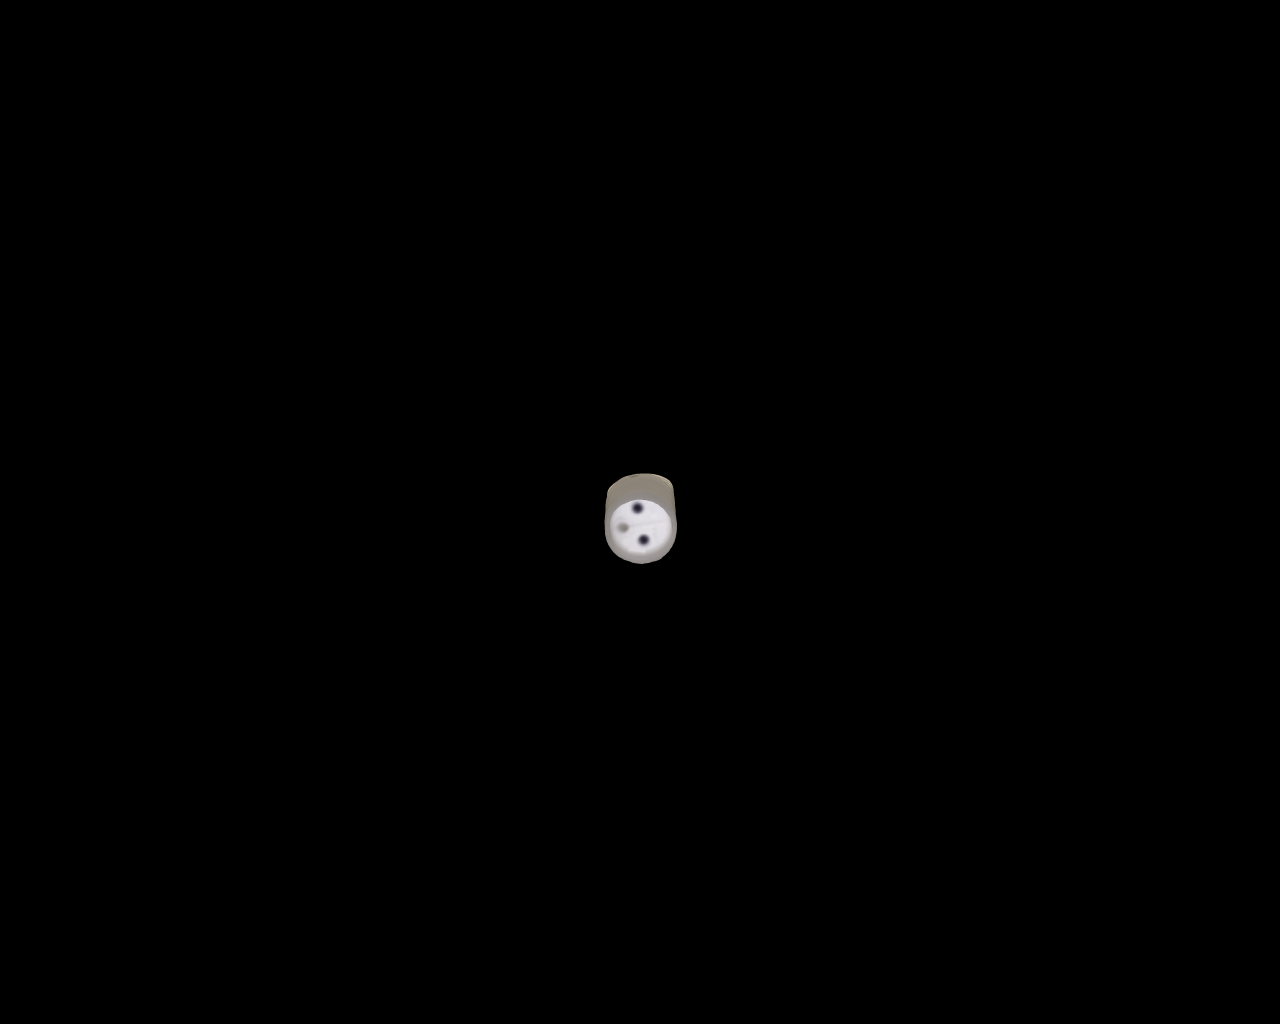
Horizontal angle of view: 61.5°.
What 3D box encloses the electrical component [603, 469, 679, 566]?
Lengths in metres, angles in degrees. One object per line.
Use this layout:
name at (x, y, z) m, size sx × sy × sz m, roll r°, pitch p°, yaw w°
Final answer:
electrical component at (0.001, -0.003, 0.650) m, size 0.043 × 0.043 × 0.081 m, roll 0°, pitch 20°, yaw 0°
